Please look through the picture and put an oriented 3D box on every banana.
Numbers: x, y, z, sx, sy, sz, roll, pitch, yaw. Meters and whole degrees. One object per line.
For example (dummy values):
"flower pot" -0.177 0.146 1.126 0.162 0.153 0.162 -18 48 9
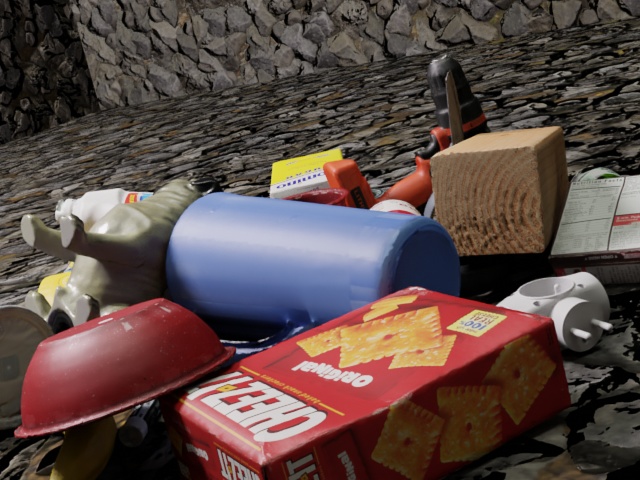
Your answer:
"banana" -0.188 0.143 0.802 0.069 0.037 0.198 -14 14 -11

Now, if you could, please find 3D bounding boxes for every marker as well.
"marker" -0.133 0.129 0.844 0.020 0.020 0.121 -11 14 10

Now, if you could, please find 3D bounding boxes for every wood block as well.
"wood block" 0.170 -0.049 0.975 0.091 0.090 0.205 -4 9 20

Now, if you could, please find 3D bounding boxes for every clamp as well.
"clamp" 0.142 0.021 0.970 0.171 0.039 0.120 -15 7 -32

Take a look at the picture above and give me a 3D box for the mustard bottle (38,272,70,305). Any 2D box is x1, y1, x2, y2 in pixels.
"mustard bottle" -0.195 0.052 1.117 0.191 0.058 0.096 -13 23 1

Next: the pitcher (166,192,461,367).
"pitcher" -0.012 0.036 0.899 0.243 0.149 0.144 4 0 42

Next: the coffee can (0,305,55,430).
"coffee can" -0.307 0.106 0.924 0.141 0.103 0.102 -1 19 42

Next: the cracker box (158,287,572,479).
"cracker box" 0.025 0.103 0.688 0.213 0.072 0.164 -21 15 -26

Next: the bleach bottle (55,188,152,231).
"bleach bottle" -0.173 -0.014 1.182 0.251 0.068 0.102 6 28 9

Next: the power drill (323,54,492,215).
"power drill" 0.102 -0.088 1.167 0.187 0.184 0.057 -25 15 -7

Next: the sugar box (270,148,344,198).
"sugar box" -0.011 -0.068 1.290 0.093 0.048 0.176 -13 13 1

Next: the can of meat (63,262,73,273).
"can of meat" -0.240 0.041 1.208 0.102 0.057 0.084 -13 16 2

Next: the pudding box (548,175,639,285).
"pudding box" 0.252 -0.010 0.916 0.090 0.039 0.113 -6 35 30

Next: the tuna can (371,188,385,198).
"tuna can" 0.041 -0.035 1.285 0.086 0.034 0.086 -12 14 3

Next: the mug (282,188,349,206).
"mug" -0.007 0.001 1.090 0.093 0.081 0.117 -13 14 3

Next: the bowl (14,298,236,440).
"bowl" -0.142 0.081 0.741 0.162 0.055 0.162 -19 4 1

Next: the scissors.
"scissors" 0.129 -0.075 1.093 0.096 0.201 0.016 -37 43 -2

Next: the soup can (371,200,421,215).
"soup can" 0.075 0.003 1.037 0.068 0.068 0.102 -13 14 2
